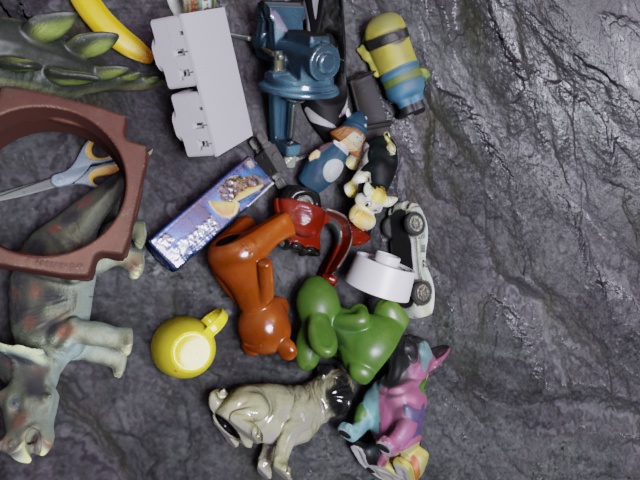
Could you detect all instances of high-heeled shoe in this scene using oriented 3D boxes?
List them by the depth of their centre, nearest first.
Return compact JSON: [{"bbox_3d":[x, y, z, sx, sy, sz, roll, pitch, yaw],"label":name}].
[{"bbox_3d":[0.022,-0.278,0.859,0.086,0.145,0.248,-18,93,-23],"label":"high-heeled shoe"}]

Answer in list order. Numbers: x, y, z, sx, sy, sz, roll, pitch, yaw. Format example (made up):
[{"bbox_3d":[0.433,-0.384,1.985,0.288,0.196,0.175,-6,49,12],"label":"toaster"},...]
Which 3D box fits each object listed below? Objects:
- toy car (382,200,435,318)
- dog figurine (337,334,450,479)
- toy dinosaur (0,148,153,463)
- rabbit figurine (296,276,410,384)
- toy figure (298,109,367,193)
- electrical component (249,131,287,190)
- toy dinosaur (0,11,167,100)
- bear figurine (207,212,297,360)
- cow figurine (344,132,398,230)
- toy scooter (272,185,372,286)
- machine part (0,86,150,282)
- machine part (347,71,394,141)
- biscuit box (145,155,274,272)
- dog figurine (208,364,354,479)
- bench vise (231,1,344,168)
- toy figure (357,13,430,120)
[{"bbox_3d":[0.153,0.033,0.922,0.056,0.073,0.201,-3,86,-32],"label":"toy car"},{"bbox_3d":[0.140,0.263,0.877,0.219,0.109,0.191,-51,127,-32],"label":"dog figurine"},{"bbox_3d":[-0.334,0.062,0.697,0.192,0.131,0.404,9,75,-23],"label":"toy dinosaur"},{"bbox_3d":[0.023,0.137,0.832,0.170,0.121,0.159,40,48,2],"label":"rabbit figurine"},{"bbox_3d":[0.029,-0.144,0.877,0.058,0.064,0.154,42,94,18],"label":"toy figure"},{"bbox_3d":[-0.077,-0.124,0.847,0.021,0.063,0.094,-34,99,-22],"label":"electrical component"},{"bbox_3d":[-0.357,-0.216,0.666,0.471,0.199,0.105,-19,106,-56],"label":"toy dinosaur"},{"bbox_3d":[-0.083,0.073,0.799,0.132,0.120,0.195,-43,116,-42],"label":"bear figurine"},{"bbox_3d":[0.091,-0.096,0.866,0.068,0.098,0.167,26,46,-24],"label":"cow figurine"},{"bbox_3d":[-0.002,-0.003,0.864,0.184,0.075,0.135,19,79,-25],"label":"toy scooter"},{"bbox_3d":[-0.313,-0.060,0.624,0.201,0.087,0.201,12,77,-18],"label":"machine part"},{"bbox_3d":[0.083,-0.225,0.941,0.084,0.039,0.138,-13,91,-18],"label":"machine part"},{"bbox_3d":[-0.164,-0.039,0.803,0.203,0.063,0.059,-45,102,-21],"label":"biscuit box"},{"bbox_3d":[-0.053,0.237,0.815,0.172,0.121,0.190,53,54,-14],"label":"dog figurine"},{"bbox_3d":[-0.054,-0.234,0.827,0.129,0.224,0.240,-20,126,-39],"label":"bench vise"},{"bbox_3d":[0.138,-0.307,0.943,0.082,0.089,0.180,-23,92,-32],"label":"toy figure"}]
